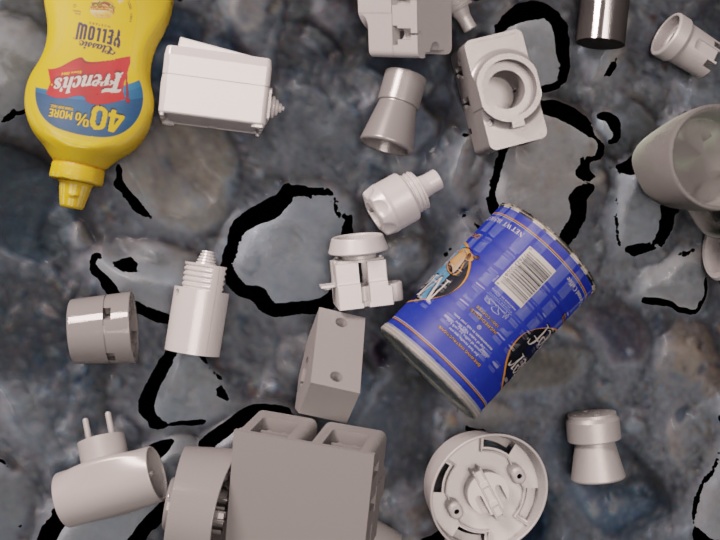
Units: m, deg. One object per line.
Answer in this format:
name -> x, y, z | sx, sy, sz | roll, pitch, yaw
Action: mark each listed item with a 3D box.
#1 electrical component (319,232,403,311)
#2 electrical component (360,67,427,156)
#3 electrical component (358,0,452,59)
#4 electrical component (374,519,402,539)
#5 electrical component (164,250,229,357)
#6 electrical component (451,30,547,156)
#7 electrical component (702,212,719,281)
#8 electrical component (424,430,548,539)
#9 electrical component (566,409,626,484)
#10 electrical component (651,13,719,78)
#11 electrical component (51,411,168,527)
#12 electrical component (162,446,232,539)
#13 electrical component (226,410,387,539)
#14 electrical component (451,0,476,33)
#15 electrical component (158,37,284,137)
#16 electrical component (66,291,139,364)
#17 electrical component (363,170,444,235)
electrical component -> 0.000, 0.000, 0.863 | 0.066, 0.048, 0.055 | -7, 99, -9
electrical component -> 0.030, -0.130, 0.869 | 0.044, 0.044, 0.065 | 17, 83, -8
electrical component -> 0.035, -0.215, 0.850 | 0.050, 0.056, 0.089 | -22, 115, -50
electrical component -> -0.004, 0.208, 0.865 | 0.065, 0.044, 0.044 | 43, 84, -2
electrical component -> -0.126, 0.025, 0.844 | 0.043, 0.043, 0.081 | 9, 89, -9
electrical component -> 0.113, -0.144, 0.874 | 0.050, 0.056, 0.089 | -15, 92, -8
electrical component -> 0.337, -0.059, 0.911 | 0.074, 0.052, 0.138 | 2, 90, -9
electrical component -> 0.100, 0.177, 0.869 | 0.099, 0.064, 0.099 | 0, 90, -8
electrical component -> 0.195, 0.146, 0.893 | 0.045, 0.045, 0.055 | -6, 91, -9
electrical component -> 0.276, -0.188, 0.908 | 0.046, 0.040, 0.040 | 28, 86, -14
electrical component -> -0.197, 0.150, 0.831 | 0.077, 0.043, 0.079 | -17, 74, 4
electrical component -> -0.116, 0.183, 0.821 | 0.064, 0.099, 0.099 | 9, 89, -2
electrical component -> -0.043, 0.209, 0.821 | 0.105, 0.060, 0.186 | 8, 102, 12
electrical component -> 0.075, -0.223, 0.879 | 0.035, 0.035, 0.061 | -31, 97, -7
electrical component -> -0.106, -0.141, 0.837 | 0.096, 0.062, 0.061 | 6, 89, -9
electrical component -> -0.198, 0.046, 0.828 | 0.047, 0.055, 0.055 | -4, 91, -5
electrical component -> 0.037, -0.059, 0.869 | 0.062, 0.043, 0.043 | -30, 95, -9
